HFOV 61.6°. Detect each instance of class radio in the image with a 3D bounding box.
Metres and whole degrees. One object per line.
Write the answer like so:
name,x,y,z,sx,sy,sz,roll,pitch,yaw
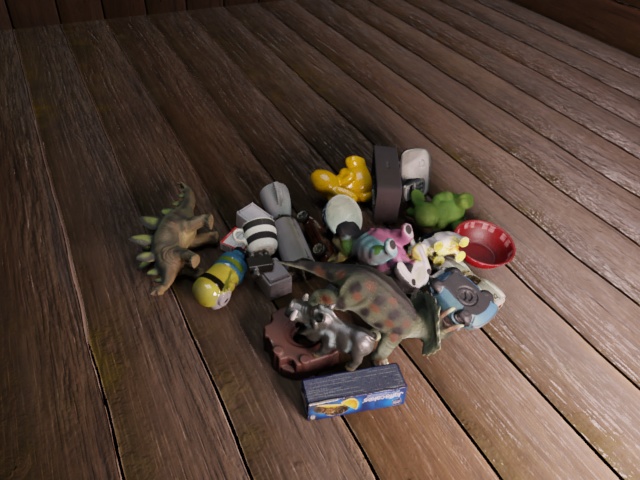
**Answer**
radio,0.185,-0.158,1.535,0.073,0.131,0.230,4,41,1

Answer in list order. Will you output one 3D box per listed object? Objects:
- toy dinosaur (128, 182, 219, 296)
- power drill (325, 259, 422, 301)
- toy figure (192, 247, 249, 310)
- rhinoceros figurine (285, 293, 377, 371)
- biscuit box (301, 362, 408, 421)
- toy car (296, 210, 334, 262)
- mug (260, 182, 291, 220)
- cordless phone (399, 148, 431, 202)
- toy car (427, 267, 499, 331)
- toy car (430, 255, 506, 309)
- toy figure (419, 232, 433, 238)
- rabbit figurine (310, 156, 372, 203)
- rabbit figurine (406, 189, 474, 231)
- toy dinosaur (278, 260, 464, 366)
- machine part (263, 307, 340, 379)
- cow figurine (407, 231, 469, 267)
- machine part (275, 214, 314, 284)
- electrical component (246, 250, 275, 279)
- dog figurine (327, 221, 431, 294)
toy dinosaur,-0.363,-0.018,1.356,0.199,0.104,0.472,2,36,3
power drill,0.133,0.109,1.271,0.208,0.085,0.232,14,41,22
toy figure,-0.229,0.086,1.258,0.089,0.082,0.180,18,44,7
rhinoceros figurine,0.017,0.178,1.064,0.190,0.112,0.073,25,44,15
biscuit box,0.067,0.296,1.052,0.203,0.059,0.063,-7,40,-11
toy car,-0.003,-0.004,1.369,0.053,0.089,0.202,-36,43,10
mug,-0.112,-0.100,1.471,0.081,0.109,0.107,-7,56,-20
cordless phone,0.256,-0.185,1.536,0.089,0.146,0.184,6,17,22
toy car,0.309,0.144,1.214,0.109,0.102,0.162,-32,62,-32
toy car,0.352,0.103,1.301,0.073,0.056,0.202,-26,49,-30
toy figure,0.258,0.031,1.378,0.064,0.057,0.154,17,41,41
rabbit figurine,0.054,-0.150,1.529,0.173,0.122,0.162,4,59,-30
rabbit figurine,0.307,-0.082,1.441,0.170,0.121,0.159,-11,32,-44
toy dinosaur,0.113,0.125,1.112,0.405,0.192,0.131,37,29,-8
machine part,-0.035,0.210,1.149,0.179,0.056,0.179,3,39,-2
cow figurine,0.269,0.017,1.309,0.167,0.068,0.098,-9,25,-24
machine part,-0.068,0.020,1.350,0.079,0.079,0.243,-10,43,-16
electrical component,-0.138,0.056,1.257,0.063,0.021,0.094,-8,34,-11
dog figurine,0.122,0.039,1.225,0.219,0.191,0.108,-8,27,49
